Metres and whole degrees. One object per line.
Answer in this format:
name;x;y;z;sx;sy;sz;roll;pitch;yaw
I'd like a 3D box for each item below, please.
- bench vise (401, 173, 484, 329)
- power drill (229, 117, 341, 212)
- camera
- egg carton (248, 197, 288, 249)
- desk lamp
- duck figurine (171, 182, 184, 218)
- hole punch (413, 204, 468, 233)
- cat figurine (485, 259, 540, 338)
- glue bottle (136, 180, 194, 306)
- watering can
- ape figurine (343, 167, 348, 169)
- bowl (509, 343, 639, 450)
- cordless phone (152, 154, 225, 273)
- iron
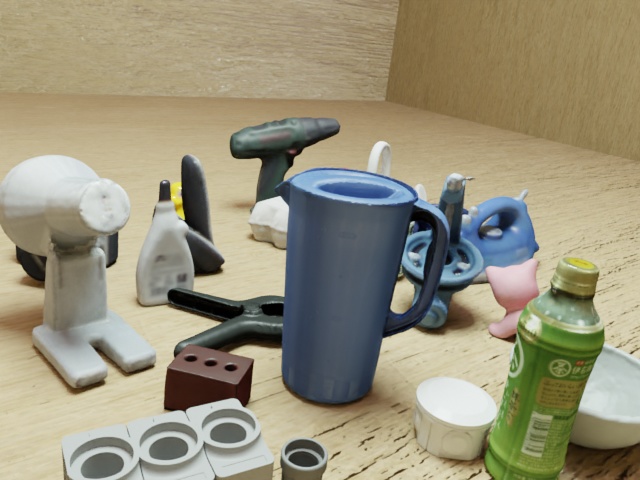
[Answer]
bench vise;0.172;-0.005;0.849;0.121;0.220;0.207;5;20;-5
power drill;-0.073;-0.151;1.180;0.230;0.208;0.075;-3;22;-24
camera;-0.388;-0.004;0.839;0.143;0.101;0.137;8;20;5
egg carton;-0.059;-0.038;1.081;0.107;0.069;0.151;18;23;28
desk lamp;-0.272;0.020;0.650;0.118;0.213;0.202;-14;29;-43
duck figurine;-0.258;-0.067;1.070;0.077;0.086;0.105;14;22;20
hole punch;0.233;-0.040;1.147;0.108;0.091;0.101;6;20;-2
cat figurine;0.282;0.086;0.787;0.067;0.118;0.127;-4;23;-26
glue bottle;-0.209;0.003;0.774;0.078;0.173;0.037;-6;24;-30
watering can;0.116;-0.091;1.099;0.172;0.194;0.101;8;20;3
ape figurine;0.051;-0.119;1.299;0.078;0.092;0.076;-5;23;-29
bowl;0.284;0.172;0.619;0.167;0.075;0.167;6;20;-2
cordless phone;-0.209;-0.051;0.901;0.094;0.185;0.147;-9;25;-36
iron;0.295;-0.012;1.020;0.259;0.141;0.118;-12;27;-41
